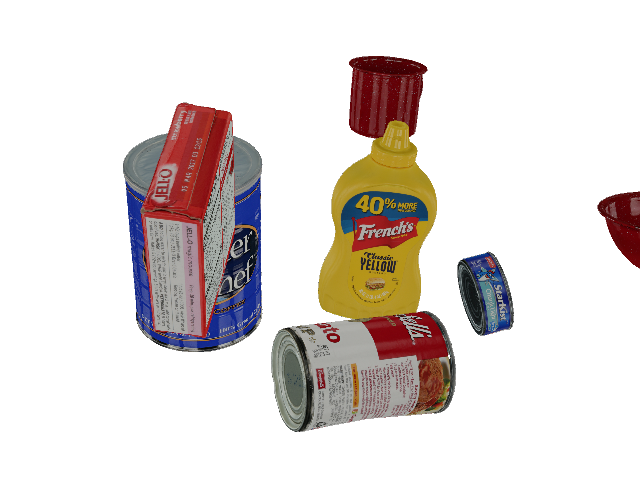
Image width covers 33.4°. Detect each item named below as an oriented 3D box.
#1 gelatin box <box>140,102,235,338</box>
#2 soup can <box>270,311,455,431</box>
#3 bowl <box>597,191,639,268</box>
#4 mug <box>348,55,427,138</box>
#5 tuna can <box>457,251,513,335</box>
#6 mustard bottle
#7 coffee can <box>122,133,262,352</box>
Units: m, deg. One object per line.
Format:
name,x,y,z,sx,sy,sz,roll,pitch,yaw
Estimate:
gelatin box,-0.062,-0.009,0.512,0.030,0.073,0.089,7,-42,4
soup can,0.026,0.084,0.689,0.102,0.068,0.069,-5,2,-21
bowl,0.351,-0.003,1.041,0.162,0.055,0.162,0,18,0
mug,0.084,-0.173,1.281,0.093,0.081,0.117,20,27,33
tuna can,0.174,0.057,1.135,0.033,0.086,0.086,-14,1,-6
mustard bottle,0.056,-0.019,0.981,0.096,0.192,0.058,6,28,-5
coffee can,-0.096,0.000,0.825,0.103,0.140,0.103,1,33,-1
